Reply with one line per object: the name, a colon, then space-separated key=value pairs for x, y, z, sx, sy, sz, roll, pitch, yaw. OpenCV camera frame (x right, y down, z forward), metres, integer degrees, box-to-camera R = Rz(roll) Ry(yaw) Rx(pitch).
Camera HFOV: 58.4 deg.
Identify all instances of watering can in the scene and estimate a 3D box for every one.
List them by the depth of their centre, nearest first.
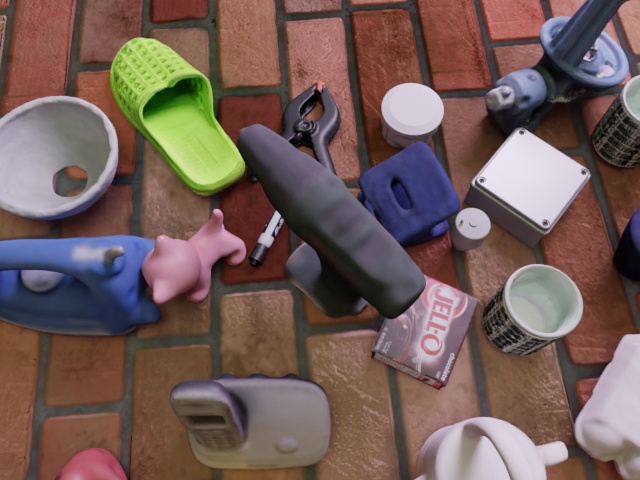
watering can: x=0.146 y=0.219 z=0.524 sx=0.173 sy=0.194 sz=0.100 roll=-36 pitch=72 yaw=-13

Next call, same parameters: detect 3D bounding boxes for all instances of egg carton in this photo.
egg carton: x=0.342 y=0.181 z=0.608 sx=0.107 sy=0.069 sz=0.150 roll=34 pitch=72 yaw=13

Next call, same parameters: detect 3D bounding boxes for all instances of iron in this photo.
iron: x=-0.309 y=0.034 z=0.628 sx=0.258 sy=0.141 sz=0.118 roll=0 pitch=68 yaw=0

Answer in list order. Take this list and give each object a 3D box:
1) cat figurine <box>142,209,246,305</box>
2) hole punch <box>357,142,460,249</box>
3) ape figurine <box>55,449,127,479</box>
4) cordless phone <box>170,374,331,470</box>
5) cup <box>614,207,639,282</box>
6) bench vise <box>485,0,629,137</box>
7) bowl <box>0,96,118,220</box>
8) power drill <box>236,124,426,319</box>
cat figurine: x=-0.149 y=0.018 z=0.648 sx=0.067 sy=0.118 sz=0.128 roll=36 pitch=72 yaw=14
hole punch: x=0.103 y=-0.047 z=0.690 sx=0.101 sy=0.091 sz=0.108 roll=-22 pitch=69 yaw=-9
ape figurine: x=-0.234 y=0.246 z=0.568 sx=0.078 sy=0.092 sz=0.076 roll=3 pitch=68 yaw=2
cordless phone: x=-0.063 y=0.169 z=0.549 sx=0.147 sy=0.185 sz=0.094 roll=-3 pitch=68 yaw=-1
cup: x=0.399 y=0.011 z=0.664 sx=0.117 sy=0.095 sz=0.092 roll=4 pitch=68 yaw=2
bench vise: x=0.306 y=-0.218 z=0.691 sx=0.121 sy=0.220 sz=0.208 roll=39 pitch=73 yaw=15
bowl: x=-0.326 y=-0.091 z=0.716 sx=0.167 sy=0.075 sz=0.167 roll=0 pitch=68 yaw=0
power drill: x=0.006 y=0.002 z=0.606 sx=0.229 sy=0.208 sz=0.076 roll=41 pitch=73 yaw=15
